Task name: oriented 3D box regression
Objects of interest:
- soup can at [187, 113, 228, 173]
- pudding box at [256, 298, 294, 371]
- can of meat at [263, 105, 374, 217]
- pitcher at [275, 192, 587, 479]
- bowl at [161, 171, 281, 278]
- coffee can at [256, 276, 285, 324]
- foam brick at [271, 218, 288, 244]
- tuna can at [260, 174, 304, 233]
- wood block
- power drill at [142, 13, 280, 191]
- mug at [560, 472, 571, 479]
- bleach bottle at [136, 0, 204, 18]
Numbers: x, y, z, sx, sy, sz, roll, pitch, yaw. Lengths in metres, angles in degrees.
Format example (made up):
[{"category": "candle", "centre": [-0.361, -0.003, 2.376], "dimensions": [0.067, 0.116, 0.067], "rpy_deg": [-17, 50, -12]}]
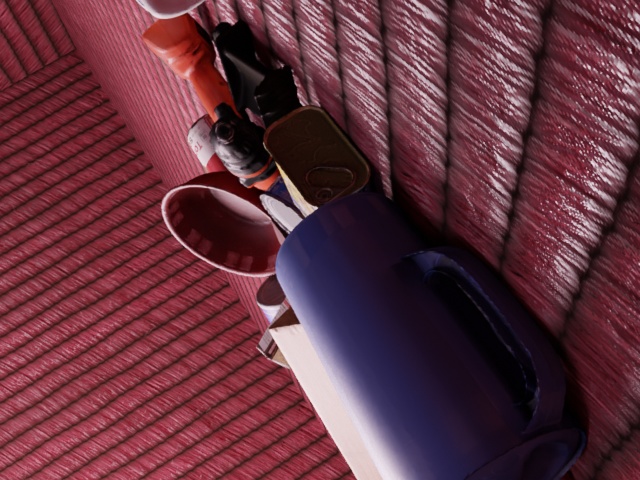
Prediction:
[{"category": "soup can", "centre": [-0.107, -0.099, 1.277], "dimensions": [0.102, 0.068, 0.068], "rpy_deg": [56, 171, 21]}, {"category": "pudding box", "centre": [0.002, 0.103, 1.149], "dimensions": [0.113, 0.090, 0.039], "rpy_deg": [26, -172, -33]}, {"category": "can of meat", "centre": [0.006, -0.045, 0.868], "dimensions": [0.102, 0.057, 0.084], "rpy_deg": [53, 172, 34]}, {"category": "pitcher", "centre": [0.070, 0.075, 0.750], "dimensions": [0.243, 0.149, 0.145], "rpy_deg": [57, -173, 31]}, {"category": "bowl", "centre": [-0.096, -0.028, 1.210], "dimensions": [0.162, 0.055, 0.162], "rpy_deg": [18, 147, 12]}, {"category": "coffee can", "centre": [0.003, 0.100, 1.233], "dimensions": [0.140, 0.102, 0.103], "rpy_deg": [61, 171, -22]}, {"category": "foam brick", "centre": [-0.007, 0.001, 1.116], "dimensions": [0.078, 0.053, 0.051], "rpy_deg": [51, 169, 34]}, {"category": "tuna can", "centre": [-0.016, -0.027, 1.050], "dimensions": [0.086, 0.033, 0.086], "rpy_deg": [38, 166, 10]}, {"category": "wood block", "centre": [0.050, 0.144, 1.068], "dimensions": [0.091, 0.090, 0.206], "rpy_deg": [-13, 112, 46]}, {"category": "power drill", "centre": [-0.106, -0.140, 1.077], "dimensions": [0.188, 0.057, 0.184], "rpy_deg": [58, -177, 14]}, {"category": "mug", "centre": [0.147, 0.197, 0.825], "dimensions": [0.117, 0.081, 0.093], "rpy_deg": [59, 172, -3]}, {"category": "bleach bottle", "centre": [-0.165, -0.264, 1.053], "dimensions": [0.102, 0.068, 0.251], "rpy_deg": [62, 173, -13]}]
